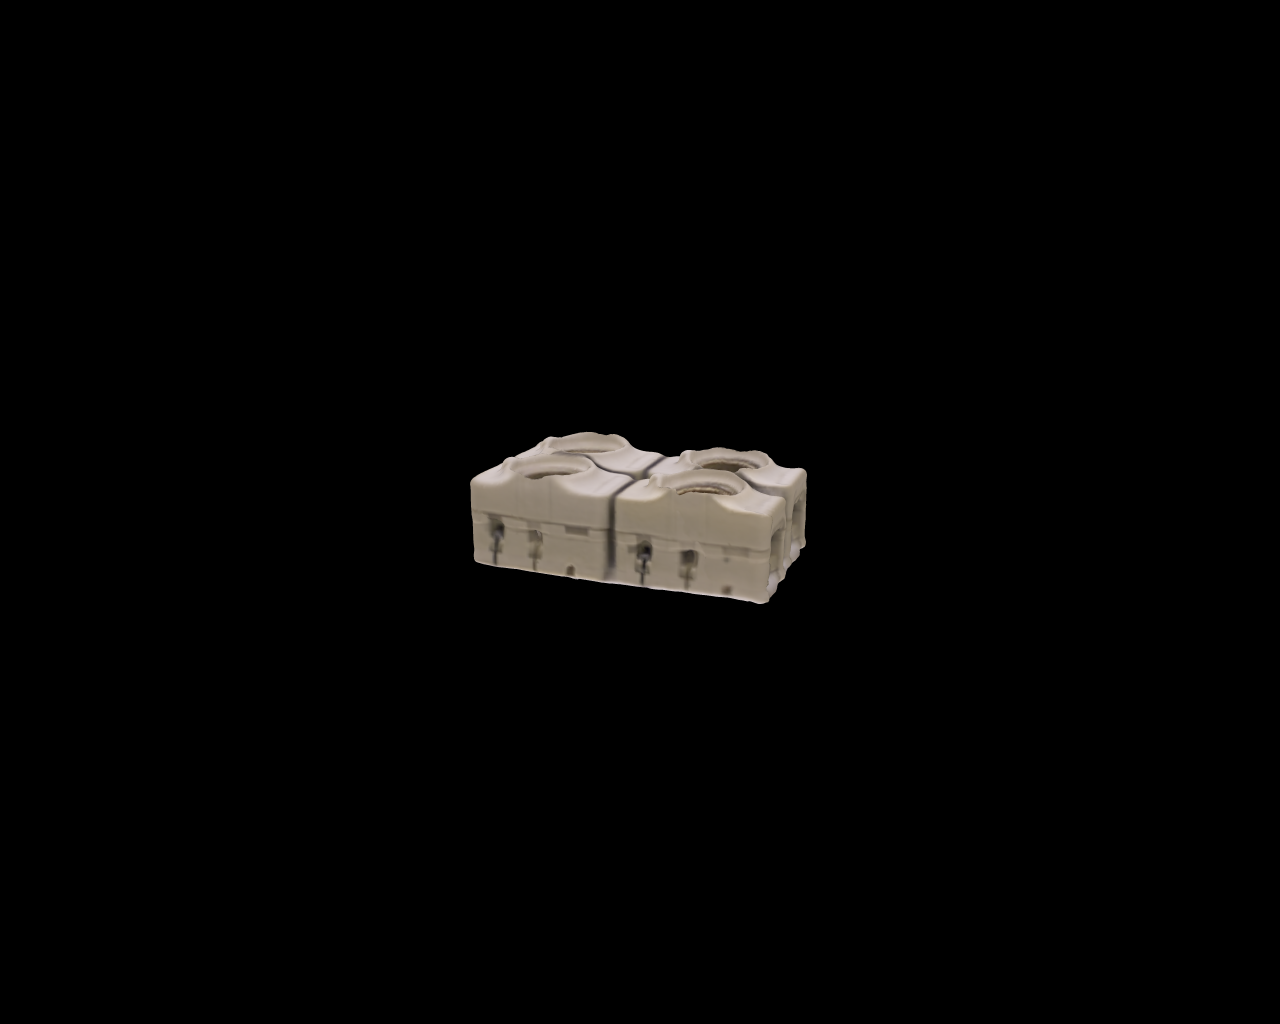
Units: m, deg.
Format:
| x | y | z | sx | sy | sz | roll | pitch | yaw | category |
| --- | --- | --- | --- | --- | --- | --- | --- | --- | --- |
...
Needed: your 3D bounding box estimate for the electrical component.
| x | y | z | sx | sy | sz | roll | pitch | yaw | category |
| --- | --- | --- | --- | --- | --- | --- | --- | --- | --- |
| 0.001 | -0.003 | 0.650 | 0.186 | 0.060 | 0.105 | 7 | 20 | 20 | electrical component |
